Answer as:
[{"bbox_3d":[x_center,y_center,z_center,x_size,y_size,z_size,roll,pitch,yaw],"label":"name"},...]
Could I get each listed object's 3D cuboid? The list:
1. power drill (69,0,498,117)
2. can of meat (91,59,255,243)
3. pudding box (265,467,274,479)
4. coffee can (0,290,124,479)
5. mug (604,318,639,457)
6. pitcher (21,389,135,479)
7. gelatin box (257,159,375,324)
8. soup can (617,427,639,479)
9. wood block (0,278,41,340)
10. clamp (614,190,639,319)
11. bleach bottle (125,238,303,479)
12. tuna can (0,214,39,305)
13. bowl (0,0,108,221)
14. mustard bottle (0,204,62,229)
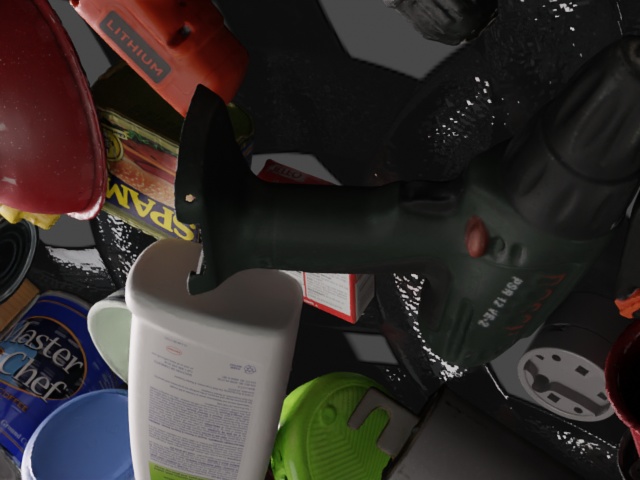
[{"bbox_3d":[-0.029,-0.130,0.497,0.184,0.057,0.188,47,140,-7],"label":"power drill"},{"bbox_3d":[-0.089,-0.049,0.635,0.102,0.057,0.084,27,141,13],"label":"can of meat"},{"bbox_3d":[-0.065,0.199,0.873,0.090,0.039,0.114,54,158,-9],"label":"pudding box"},{"bbox_3d":[-0.232,0.125,0.874,0.103,0.140,0.103,23,142,19],"label":"coffee can"},{"bbox_3d":[0.190,0.096,0.516,0.093,0.117,0.081,0,136,30],"label":"mug"},{"bbox_3d":[-0.141,0.223,0.839,0.149,0.145,0.243,4,136,23],"label":"pitcher"},{"bbox_3d":[-0.004,0.001,0.642,0.073,0.030,0.089,22,141,22],"label":"gelatin box"},{"bbox_3d":[0.210,0.151,0.597,0.069,0.068,0.102,5,134,36],"label":"soup can"},{"bbox_3d":[-0.352,0.018,0.899,0.206,0.090,0.090,42,144,-6],"label":"wood block"},{"bbox_3d":[0.208,-0.006,0.451,0.164,0.036,0.210,36,146,-1],"label":"clamp"},{"bbox_3d":[-0.080,0.123,0.671,0.102,0.068,0.251,17,126,4],"label":"bleach bottle"},{"bbox_3d":[-0.252,0.009,0.810,0.034,0.086,0.086,23,142,16],"label":"tuna can"},{"bbox_3d":[-0.190,-0.078,0.637,0.162,0.055,0.162,36,139,39],"label":"bowl"},{"bbox_3d":[-0.261,-0.074,0.748,0.191,0.058,0.096,39,143,-3],"label":"mustard bottle"}]
